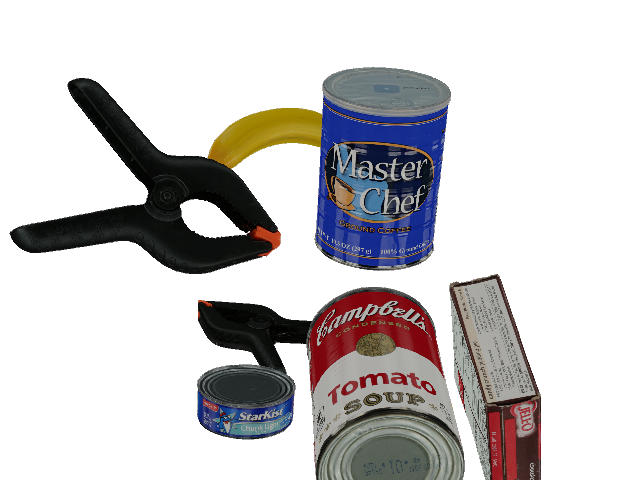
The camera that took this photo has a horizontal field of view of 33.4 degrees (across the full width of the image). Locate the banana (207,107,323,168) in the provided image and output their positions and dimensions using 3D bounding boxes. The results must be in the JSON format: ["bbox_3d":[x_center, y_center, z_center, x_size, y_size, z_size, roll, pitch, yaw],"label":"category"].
[{"bbox_3d":[-0.046,-0.108,1.114,0.197,0.037,0.070,-10,50,-39],"label":"banana"}]

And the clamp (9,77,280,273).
[{"bbox_3d":[-0.107,-0.036,0.703,0.171,0.120,0.039,13,-9,-18],"label":"clamp"}]

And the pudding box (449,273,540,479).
[{"bbox_3d":[0.114,0.093,0.696,0.039,0.090,0.113,-10,41,-2],"label":"pudding box"}]

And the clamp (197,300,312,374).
[{"bbox_3d":[-0.070,0.112,1.246,0.210,0.036,0.164,13,22,29],"label":"clamp"}]

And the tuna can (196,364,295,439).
[{"bbox_3d":[-0.065,0.140,0.932,0.086,0.034,0.086,3,16,-1],"label":"tuna can"}]

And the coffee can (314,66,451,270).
[{"bbox_3d":[0.049,-0.060,0.881,0.103,0.140,0.103,2,27,-1],"label":"coffee can"}]

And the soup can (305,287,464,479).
[{"bbox_3d":[0.028,0.077,0.511,0.068,0.068,0.102,0,29,-3],"label":"soup can"}]
